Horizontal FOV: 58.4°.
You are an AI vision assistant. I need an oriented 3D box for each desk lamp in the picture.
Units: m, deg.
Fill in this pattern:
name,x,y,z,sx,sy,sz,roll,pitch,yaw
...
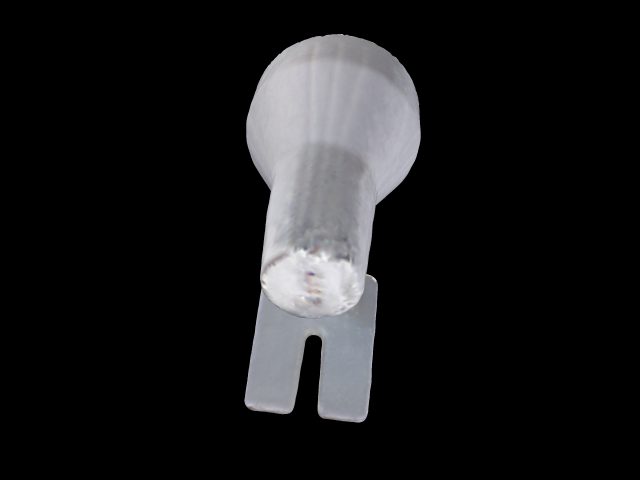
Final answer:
name,x,y,z,sx,sy,sz,roll,pitch,yaw
desk lamp,0.004,0.001,0.400,0.118,0.213,0.203,4,62,3
